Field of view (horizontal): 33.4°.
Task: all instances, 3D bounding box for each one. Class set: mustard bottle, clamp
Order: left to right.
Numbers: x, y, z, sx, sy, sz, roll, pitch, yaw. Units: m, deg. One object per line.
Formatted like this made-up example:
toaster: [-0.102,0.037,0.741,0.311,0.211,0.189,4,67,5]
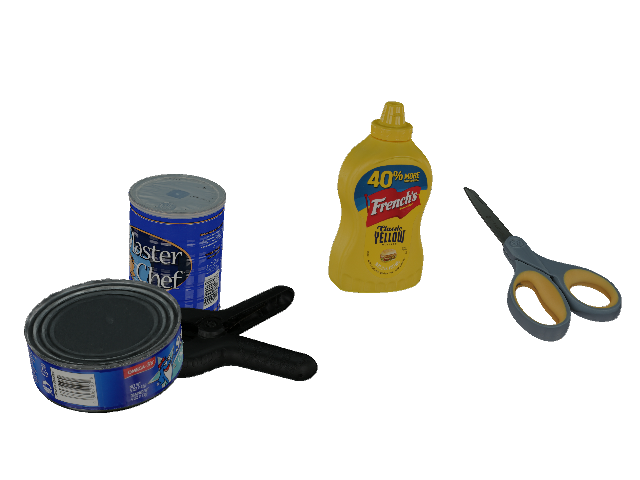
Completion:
clamp: [-0.091,0.080,0.943,0.171,0.039,0.120,2,27,-5]
mustard bottle: [0.064,-0.044,1.070,0.096,0.192,0.058,-2,22,-19]

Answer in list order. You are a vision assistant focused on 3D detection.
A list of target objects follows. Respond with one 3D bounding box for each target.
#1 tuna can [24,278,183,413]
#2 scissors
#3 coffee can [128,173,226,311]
tuna can: [-0.119,0.058,0.596,0.086,0.034,0.086,0,30,0]
scissors: [0.180,0.011,0.869,0.096,0.016,0.202,0,36,-3]
coffee can: [-0.157,0.011,1.159,0.103,0.140,0.103,4,26,-2]
